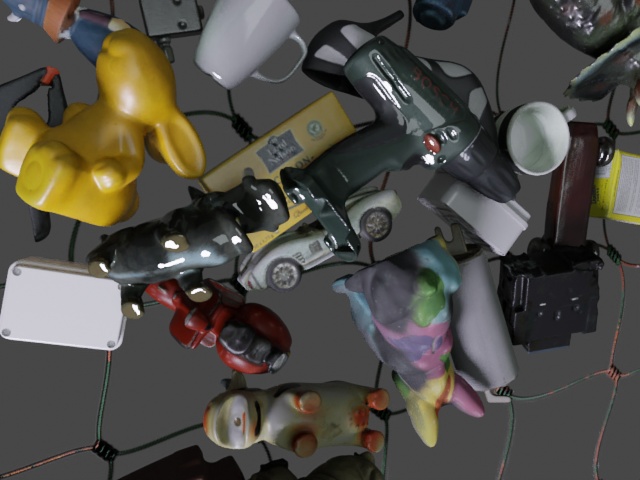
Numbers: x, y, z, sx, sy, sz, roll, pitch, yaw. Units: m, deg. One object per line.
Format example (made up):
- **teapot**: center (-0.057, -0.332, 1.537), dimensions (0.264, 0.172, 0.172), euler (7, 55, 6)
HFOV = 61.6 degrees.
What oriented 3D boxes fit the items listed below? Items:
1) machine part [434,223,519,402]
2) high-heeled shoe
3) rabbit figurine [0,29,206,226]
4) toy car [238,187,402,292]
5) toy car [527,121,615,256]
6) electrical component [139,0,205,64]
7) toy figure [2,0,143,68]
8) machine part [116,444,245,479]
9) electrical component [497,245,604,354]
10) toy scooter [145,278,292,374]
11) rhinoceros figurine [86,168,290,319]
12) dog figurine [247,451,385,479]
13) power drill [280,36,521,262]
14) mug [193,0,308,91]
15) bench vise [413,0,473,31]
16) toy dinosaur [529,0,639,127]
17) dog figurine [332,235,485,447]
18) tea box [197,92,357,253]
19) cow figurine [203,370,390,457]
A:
- **machine part**: center (0.187, 0.095, 0.667), dimensions (0.079, 0.079, 0.243), euler (-22, 102, -13)
- **high-heeled shoe**: center (0.096, -0.149, 0.610), dimensions (0.145, 0.086, 0.248), euler (-39, 95, -16)
- **rabbit figurine**: center (-0.183, -0.101, 0.495), dimensions (0.162, 0.122, 0.173), euler (23, 96, -42)
- **toy car**: center (-0.001, -0.002, 0.602), dimensions (0.202, 0.074, 0.056), euler (-28, 106, -12)
- **toy car**: center (0.326, -0.052, 0.705), dimensions (0.089, 0.053, 0.202), euler (1, 99, -6)
- **electrical component**: center (-0.153, -0.234, 0.562), dimensions (0.063, 0.021, 0.094), euler (-13, 98, -16)
- **toy figure**: center (-0.230, -0.205, 0.522), dimensions (0.154, 0.058, 0.064), euler (32, 110, -20)
- **machine part**: center (-0.158, 0.346, 0.584), dimensions (0.201, 0.087, 0.201), euler (-22, 100, -14)
- **electrical component**: center (0.289, 0.079, 0.684), dimensions (0.115, 0.058, 0.134), euler (-9, 117, -1)
- **toy scooter**: center (-0.098, 0.088, 0.551), dimensions (0.184, 0.135, 0.075), euler (35, 83, -18)
- **rhinoceros figurine**: center (-0.119, 0.000, 0.498), dimensions (0.190, 0.112, 0.073), euler (-21, 118, 11)
- **dog figurine**: center (0.000, 0.269, 0.580), dimensions (0.121, 0.172, 0.190), euler (-16, 122, 21)
- **power drill**: center (0.079, -0.072, 0.544), dimensions (0.207, 0.086, 0.232), euler (-42, 101, -7)
- **mug**: center (-0.075, -0.205, 0.564), dimensions (0.109, 0.081, 0.107), euler (37, 95, -23)
- **bench vise**: center (0.120, -0.362, 0.578), dimensions (0.240, 0.129, 0.223), euler (25, 93, -26)
- **toy dinosaur**: center (0.318, -0.317, 0.651), dimensions (0.192, 0.131, 0.404), euler (-45, 99, -8)
- **dog figurine**: center (0.117, 0.117, 0.601), dimensions (0.108, 0.191, 0.219), euler (-26, 87, -19)
- **tea box**: center (-0.037, -0.074, 0.588), dimensions (0.169, 0.068, 0.098), euler (-37, 104, -9)
- **cow figurine**: center (-0.035, 0.191, 0.596), dimensions (0.195, 0.127, 0.085), euler (8, 80, -33)
